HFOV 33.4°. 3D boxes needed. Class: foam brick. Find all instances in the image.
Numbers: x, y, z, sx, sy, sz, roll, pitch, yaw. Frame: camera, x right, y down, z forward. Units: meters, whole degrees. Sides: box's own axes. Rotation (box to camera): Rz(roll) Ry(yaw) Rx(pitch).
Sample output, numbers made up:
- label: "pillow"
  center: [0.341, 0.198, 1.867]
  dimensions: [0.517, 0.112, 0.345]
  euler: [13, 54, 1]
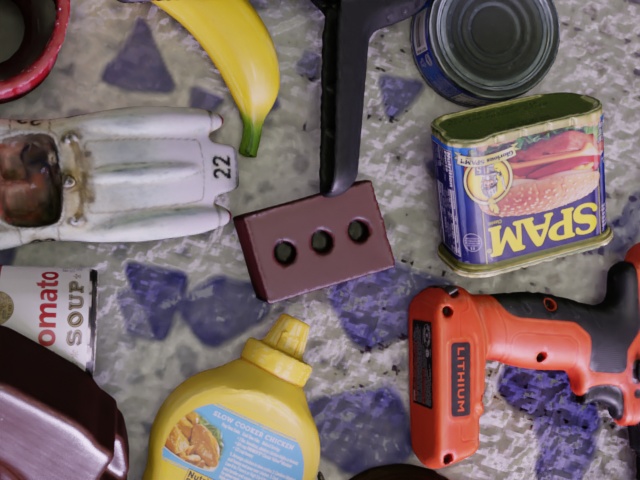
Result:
- label: "foam brick"
  center: [-0.004, 0.001, 0.612]
  dimensions: [0.078, 0.051, 0.053]
  euler: [-17, -86, -12]

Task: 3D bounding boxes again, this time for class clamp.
- label: "clamp"
  center: [0.011, -0.136, 0.600]
  dimensions: [0.209, 0.036, 0.164]
  euler: [-43, -82, -24]

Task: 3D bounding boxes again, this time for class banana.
- label: "banana"
  center: [-0.089, -0.135, 0.601]
  dimensions: [0.197, 0.037, 0.069]
  euler: [41, -101, -9]

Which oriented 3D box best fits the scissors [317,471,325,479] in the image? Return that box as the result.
- label: "scissors"
  center: [0.034, 0.202, 0.527]
  dimensions: [0.016, 0.096, 0.202]
  euler: [-29, -110, 2]

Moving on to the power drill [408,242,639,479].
- label: "power drill"
  center: [0.149, 0.093, 0.643]
  dimensions: [0.187, 0.057, 0.184]
  euler: [-1, -94, -15]

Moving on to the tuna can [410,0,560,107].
- label: "tuna can"
  center: [0.100, -0.124, 0.643]
  dimensions: [0.086, 0.034, 0.086]
  euler: [0, -90, -12]

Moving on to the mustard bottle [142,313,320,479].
- label: "mustard bottle"
  center: [-0.054, 0.131, 0.597]
  dimensions: [0.096, 0.058, 0.191]
  euler: [27, -95, -11]

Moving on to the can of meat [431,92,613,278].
- label: "can of meat"
  center: [0.117, -0.035, 0.621]
  dimensions: [0.102, 0.057, 0.084]
  euler: [-14, -66, -12]

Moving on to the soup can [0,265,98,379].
- label: "soup can"
  center: [-0.172, 0.046, 0.569]
  dimensions: [0.102, 0.069, 0.068]
  euler: [3, -97, -13]

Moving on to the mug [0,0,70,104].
- label: "mug"
  center: [-0.186, -0.107, 0.558]
  dimensions: [0.093, 0.081, 0.117]
  euler: [40, -98, -9]
